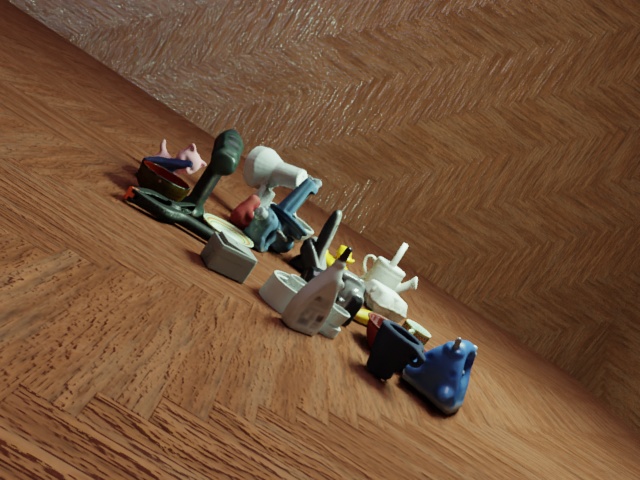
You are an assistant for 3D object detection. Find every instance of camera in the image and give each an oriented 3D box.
[{"bbox_3d":[0.022,0.099,1.261,0.137,0.101,0.143,31,8,-24],"label":"camera"}]

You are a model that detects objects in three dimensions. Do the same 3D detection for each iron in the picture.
[{"bbox_3d":[0.271,0.258,1.163,0.118,0.141,0.259,38,8,28],"label":"iron"}]

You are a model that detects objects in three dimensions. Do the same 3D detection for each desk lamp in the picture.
[{"bbox_3d":[-0.141,-0.135,1.602,0.202,0.213,0.118,38,8,27],"label":"desk lamp"}]

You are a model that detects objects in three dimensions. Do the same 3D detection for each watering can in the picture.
[{"bbox_3d":[0.217,0.097,1.749,0.173,0.194,0.101,32,8,-12],"label":"watering can"}]

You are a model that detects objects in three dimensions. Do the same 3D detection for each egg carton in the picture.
[{"bbox_3d":[0.175,0.170,1.586,0.107,0.069,0.150,31,8,-23],"label":"egg carton"}]

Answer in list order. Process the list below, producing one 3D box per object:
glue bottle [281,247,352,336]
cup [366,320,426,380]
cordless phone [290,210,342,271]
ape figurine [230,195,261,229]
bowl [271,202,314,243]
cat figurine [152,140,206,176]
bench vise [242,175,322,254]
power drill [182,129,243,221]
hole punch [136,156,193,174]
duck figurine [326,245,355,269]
[{"bbox_3d":[0.007,0.085,1.004,0.078,0.173,0.037,28,10,-39],"label":"glue bottle"},{"bbox_3d":[0.136,0.215,1.042,0.092,0.095,0.117,29,9,-36],"label":"cup"},{"bbox_3d":[0.014,0.005,1.493,0.094,0.185,0.148,34,7,2],"label":"cordless phone"},{"bbox_3d":[-0.187,-0.075,1.498,0.076,0.092,0.077,28,9,-39],"label":"ape figurine"},{"bbox_3d":[-0.105,-0.039,1.693,0.167,0.074,0.167,34,7,-5],"label":"bowl"},{"bbox_3d":[-0.362,-0.204,1.464,0.128,0.117,0.067,33,7,-8],"label":"cat figurine"},{"bbox_3d":[-0.076,-0.064,1.409,0.121,0.219,0.208,35,7,6],"label":"bench vise"},{"bbox_3d":[-0.246,-0.157,1.313,0.076,0.208,0.229,31,8,-19],"label":"power drill"},{"bbox_3d":[-0.362,-0.169,1.343,0.101,0.091,0.108,33,7,-7],"label":"hole punch"},{"bbox_3d":[0.056,0.055,1.741,0.104,0.086,0.078,35,7,9],"label":"duck figurine"}]
